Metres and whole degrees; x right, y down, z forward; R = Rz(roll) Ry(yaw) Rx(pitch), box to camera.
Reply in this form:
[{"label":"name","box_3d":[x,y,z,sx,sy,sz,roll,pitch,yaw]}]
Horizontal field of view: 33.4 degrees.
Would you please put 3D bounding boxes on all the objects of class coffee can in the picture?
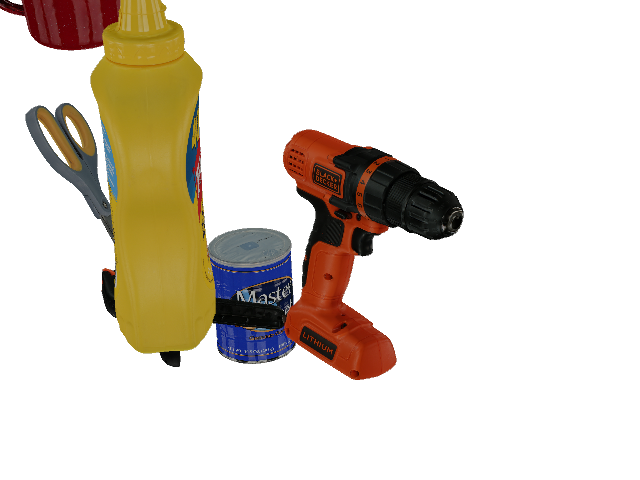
[{"label":"coffee can","box_3d":[-0.084,0.068,1.337,0.103,0.140,0.103,-2,25,1]}]

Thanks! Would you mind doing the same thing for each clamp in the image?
[{"label":"clamp","box_3d":[-0.164,0.074,1.117,0.210,0.036,0.164,17,21,29]}]

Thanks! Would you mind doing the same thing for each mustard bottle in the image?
[{"label":"mustard bottle","box_3d":[-0.090,-0.041,0.576,0.058,0.192,0.096,-3,30,-5]}]

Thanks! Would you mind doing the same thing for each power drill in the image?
[{"label":"power drill","box_3d":[0.035,0.016,0.880,0.057,0.188,0.185,-12,29,-39]}]

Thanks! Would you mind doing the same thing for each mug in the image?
[{"label":"mug","box_3d":[-0.193,-0.193,0.787,0.117,0.081,0.093,-2,36,1]}]

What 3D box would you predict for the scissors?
[{"label":"scissors","box_3d":[-0.204,-0.047,0.994,0.016,0.201,0.096,-24,27,19]}]
